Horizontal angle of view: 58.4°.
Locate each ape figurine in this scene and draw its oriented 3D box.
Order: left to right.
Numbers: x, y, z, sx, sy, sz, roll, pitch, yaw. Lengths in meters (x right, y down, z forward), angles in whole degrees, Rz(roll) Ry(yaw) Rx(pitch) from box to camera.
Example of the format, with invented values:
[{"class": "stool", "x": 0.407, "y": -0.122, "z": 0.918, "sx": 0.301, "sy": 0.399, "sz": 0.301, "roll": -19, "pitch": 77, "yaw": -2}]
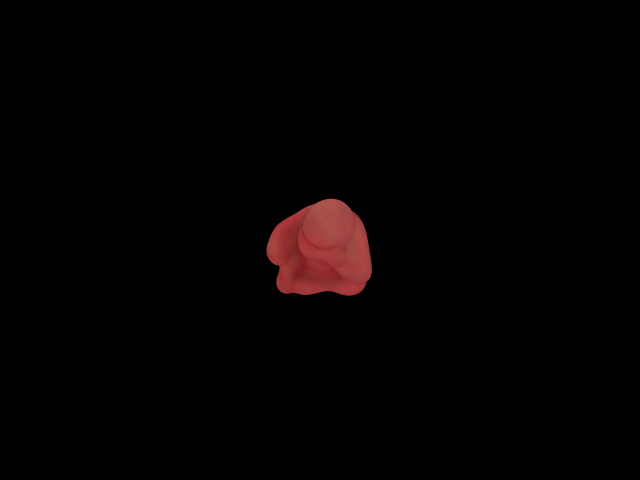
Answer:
[{"class": "ape figurine", "x": 0.004, "y": 0.001, "z": 0.400, "sx": 0.077, "sy": 0.092, "sz": 0.076, "roll": 38, "pitch": 71, "yaw": 16}]
